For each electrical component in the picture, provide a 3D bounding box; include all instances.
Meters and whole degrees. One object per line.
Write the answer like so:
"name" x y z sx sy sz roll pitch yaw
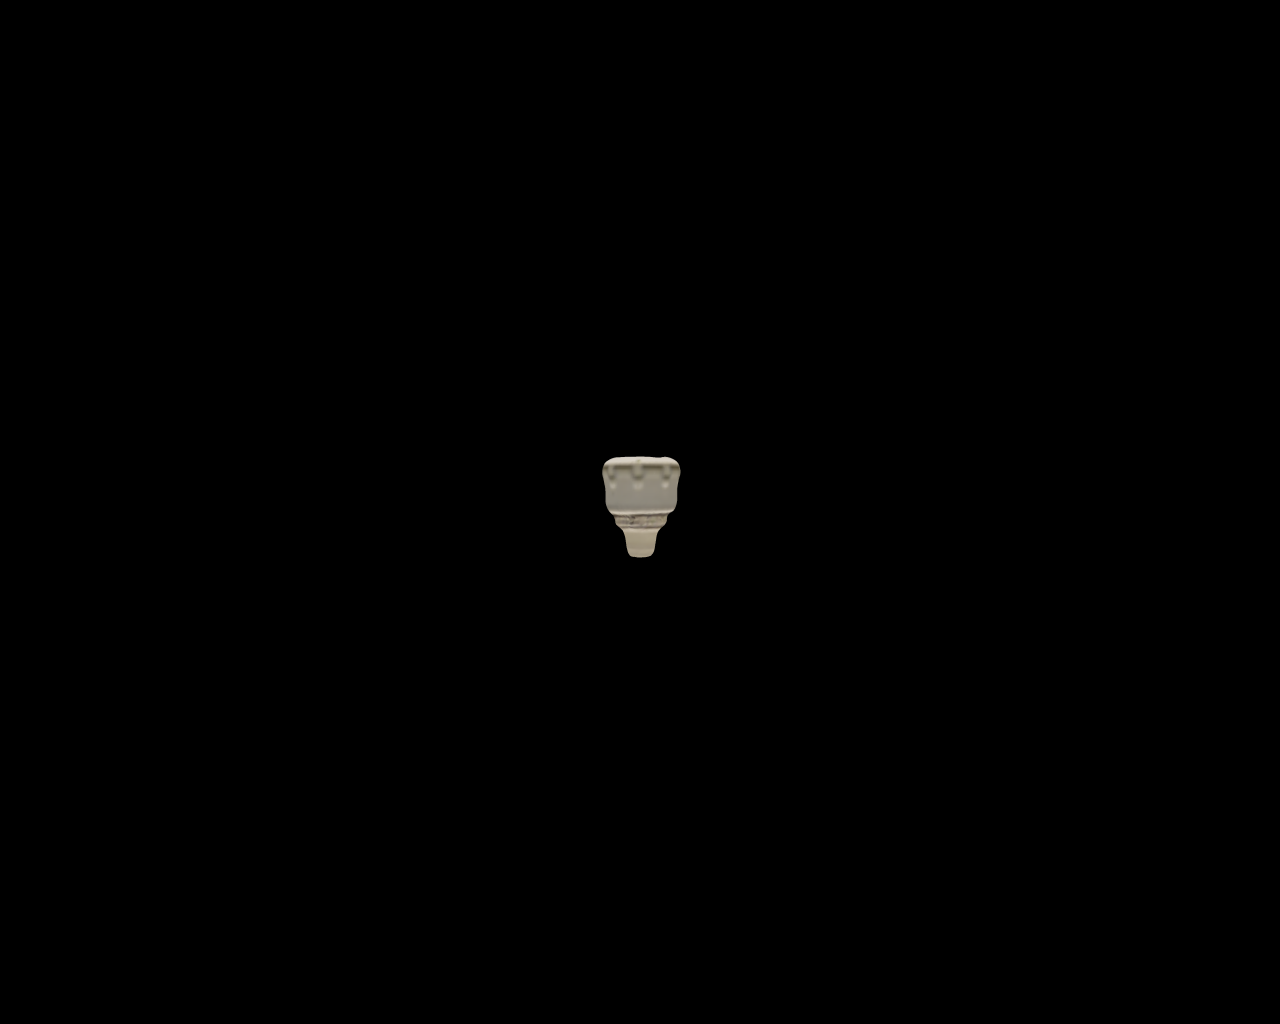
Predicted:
"electrical component" 0.001 -0.003 0.650 0.048 0.062 0.048 0 0 0
